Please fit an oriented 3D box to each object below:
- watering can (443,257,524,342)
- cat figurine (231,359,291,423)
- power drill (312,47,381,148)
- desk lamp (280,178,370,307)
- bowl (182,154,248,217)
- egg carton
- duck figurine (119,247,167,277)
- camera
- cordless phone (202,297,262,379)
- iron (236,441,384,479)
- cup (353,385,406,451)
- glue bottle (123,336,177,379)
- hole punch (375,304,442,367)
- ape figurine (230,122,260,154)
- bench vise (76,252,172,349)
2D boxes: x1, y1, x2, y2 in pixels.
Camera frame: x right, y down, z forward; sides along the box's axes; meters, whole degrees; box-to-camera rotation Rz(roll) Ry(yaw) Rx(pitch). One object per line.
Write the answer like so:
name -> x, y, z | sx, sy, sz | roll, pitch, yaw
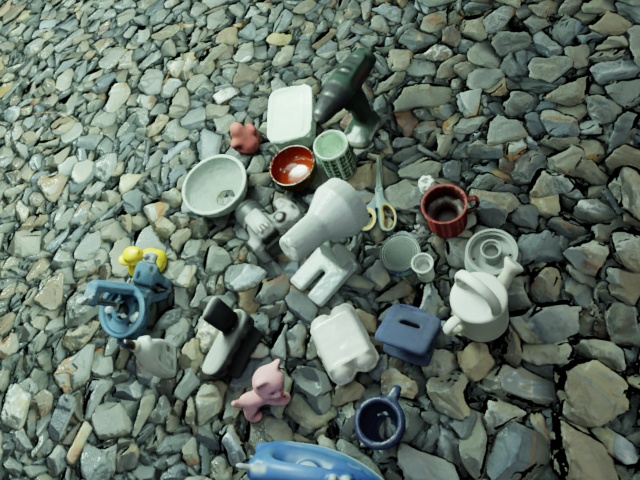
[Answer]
watering can -> 0.287, 0.102, 1.023 | 0.100, 0.194, 0.173 | 21, 73, 26
cat figurine -> -0.113, 0.290, 1.106 | 0.128, 0.118, 0.067 | -33, 59, 0
power drill -> 0.069, -0.304, 1.289 | 0.075, 0.209, 0.230 | 17, 71, 25
desk lamp -> 0.011, 0.004, 1.152 | 0.117, 0.214, 0.203 | 36, 80, 30
bowl -> -0.240, -0.118, 1.377 | 0.167, 0.075, 0.167 | -7, 62, 15
egg carton -> 0.045, 0.204, 1.125 | 0.107, 0.069, 0.150 | -30, 59, 2
duck figurine -> -0.422, 0.044, 1.349 | 0.104, 0.086, 0.077 | -13, 61, 12
camera -> -0.123, -0.046, 1.287 | 0.143, 0.101, 0.136 | -42, 59, -5
cordless phone -> -0.206, 0.194, 1.145 | 0.094, 0.185, 0.148 | 15, 70, 24
iron -> -0.015, 0.413, 0.998 | 0.257, 0.142, 0.118 | -1, 64, 18
cup -> 0.120, 0.321, 1.027 | 0.091, 0.095, 0.118 | 22, 73, 26
glue bottle -> -0.353, 0.232, 1.182 | 0.037, 0.173, 0.078 | -14, 61, 12
hole punch -> 0.168, 0.173, 1.087 | 0.108, 0.091, 0.101 | 15, 70, 24
ape figurine -> -0.193, -0.260, 1.422 | 0.078, 0.092, 0.076 | -34, 59, 0
bench vise -> -0.431, 0.112, 1.240 | 0.121, 0.220, 0.207 | -4, 63, 16
